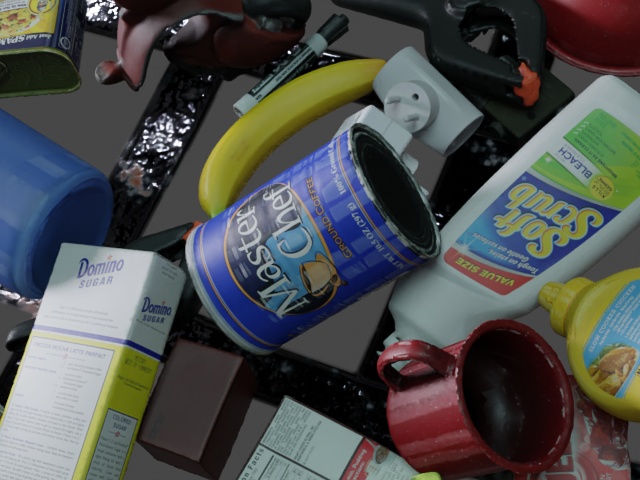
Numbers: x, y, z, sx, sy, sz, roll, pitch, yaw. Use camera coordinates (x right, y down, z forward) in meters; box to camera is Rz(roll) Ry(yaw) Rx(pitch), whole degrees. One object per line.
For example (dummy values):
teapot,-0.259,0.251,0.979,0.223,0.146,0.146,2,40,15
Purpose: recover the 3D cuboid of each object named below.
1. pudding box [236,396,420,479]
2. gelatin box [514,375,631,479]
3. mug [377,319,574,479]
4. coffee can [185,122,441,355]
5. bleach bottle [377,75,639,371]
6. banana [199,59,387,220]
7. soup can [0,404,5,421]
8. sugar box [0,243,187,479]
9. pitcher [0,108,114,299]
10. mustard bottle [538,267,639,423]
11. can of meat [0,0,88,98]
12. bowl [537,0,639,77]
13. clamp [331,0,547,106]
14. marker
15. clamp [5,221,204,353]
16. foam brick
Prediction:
pudding box,0.004,0.167,0.698,0.114,0.039,0.090,24,71,22
gelatin box,0.162,0.132,0.690,0.073,0.030,0.089,1,64,11
mug,0.086,0.098,0.656,0.117,0.082,0.093,31,57,-21
coffee can,-0.005,0.001,0.718,0.140,0.102,0.103,-32,60,22
bleach bottle,0.143,0.005,0.738,0.102,0.068,0.250,44,83,9
banana,-0.031,-0.081,0.826,0.070,0.037,0.197,37,74,21
soup can,-0.267,0.147,0.740,0.069,0.068,0.102,33,75,22
sugar box,-0.158,0.092,0.716,0.093,0.048,0.176,6,69,34
pitcher,-0.287,-0.045,0.808,0.243,0.144,0.149,28,114,18
mustard bottle,0.207,0.068,0.638,0.192,0.058,0.096,30,84,46
can of meat,-0.249,-0.171,0.898,0.102,0.057,0.084,-4,62,8
bowl,0.238,-0.208,0.829,0.162,0.055,0.162,-4,63,8
clamp,0.104,-0.176,0.837,0.164,0.036,0.210,-22,52,2
marker,-0.021,-0.141,0.863,0.121,0.020,0.020,-44,65,-12
clamp,-0.149,0.050,0.783,0.120,0.039,0.171,31,75,18
foam brick,-0.084,0.116,0.731,0.053,0.051,0.078,16,68,18
